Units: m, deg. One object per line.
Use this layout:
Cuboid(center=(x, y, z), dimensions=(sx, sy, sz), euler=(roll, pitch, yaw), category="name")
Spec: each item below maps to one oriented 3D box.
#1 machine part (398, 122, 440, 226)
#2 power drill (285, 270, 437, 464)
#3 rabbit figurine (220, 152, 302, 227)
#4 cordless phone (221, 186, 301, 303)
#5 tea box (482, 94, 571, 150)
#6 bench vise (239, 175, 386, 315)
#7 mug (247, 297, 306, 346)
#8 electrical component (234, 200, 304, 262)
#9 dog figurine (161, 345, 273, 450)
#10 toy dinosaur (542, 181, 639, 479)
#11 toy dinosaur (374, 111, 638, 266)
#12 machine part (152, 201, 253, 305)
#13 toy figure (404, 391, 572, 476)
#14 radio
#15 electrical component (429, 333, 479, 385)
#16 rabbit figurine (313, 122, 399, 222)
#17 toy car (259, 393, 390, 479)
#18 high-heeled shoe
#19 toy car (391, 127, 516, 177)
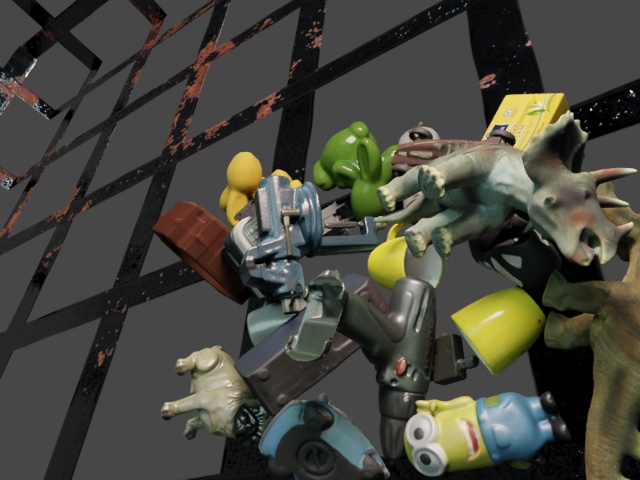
Cuboid(center=(0.173, -0.107, 0.900), dimensions=(0.079, 0.079, 0.243), euler=(-23, 45, 26), category="machine part")
Cuboid(center=(0.062, 0.141, 0.656), dimensions=(0.086, 0.207, 0.232), euler=(-8, 60, 57), category="power drill")
Cuboid(center=(-0.132, -0.102, 1.091), dimensions=(0.162, 0.173, 0.122), euler=(-38, 43, 3), category="rabbit figurine")
Cuboid(center=(-0.062, 0.005, 0.917), dimensions=(0.184, 0.146, 0.089), euler=(-40, 7, -24), category="cordless phone")
Cuboid(center=(0.302, -0.137, 0.817), dimensions=(0.098, 0.068, 0.169), euler=(12, 67, 46), category="tea box")
Cuboid(center=(-0.005, 0.002, 0.837), dimensions=(0.128, 0.241, 0.224), euler=(117, 145, -57), category="bench vise")
Cuboid(center=(-0.056, 0.133, 0.904), dimensions=(0.107, 0.080, 0.110), euler=(-21, 34, 13), category="mug")
Cuboid(center=(-0.094, -0.001, 1.016), dimensions=(0.058, 0.114, 0.134), euler=(-44, 37, 6), category="electrical component")
Cuboid(center=(-0.131, 0.246, 0.867), dimensions=(0.191, 0.121, 0.172), euler=(-4, 57, 22), category="dog figurine")
Cuboid(center=(0.337, 0.087, 0.554), dimensions=(0.199, 0.105, 0.471), euler=(17, 72, 39), category="toy dinosaur")
Cuboid(center=(0.191, -0.063, 0.658), dimensions=(0.192, 0.131, 0.405), euler=(-21, 10, -7), category="toy dinosaur")
Cuboid(center=(-0.207, 0.021, 1.013), dimensions=(0.087, 0.200, 0.202), euler=(-50, 25, -16), category="machine part")
Cuboid(center=(0.183, 0.221, 0.608), dimensions=(0.180, 0.089, 0.082), euler=(-20, 44, 16), category="toy figure")
Cuboid(center=(-0.008, 0.143, 0.769), dimensions=(0.229, 0.073, 0.131), euler=(-38, 7, -12), category="radio")
Cuboid(center=(0.167, 0.153, 0.701), dimensions=(0.094, 0.021, 0.063), euler=(-36, 43, 48), category="electrical component")
Cuboid(center=(0.084, -0.110, 0.937), dimensions=(0.159, 0.121, 0.170), euler=(-56, 43, 43), category="rabbit figurine")
Cuboid(center=(0.012, 0.263, 0.695), dimensions=(0.109, 0.162, 0.103), euler=(-58, -3, 17), category="toy car")
Cuboid(center=(0.232, -0.017, 0.715), dimensions=(0.086, 0.145, 0.249), euler=(-39, 41, 8), category="high-heeled shoe")
Cuboid(center=(0.192, -0.126, 0.803), dimensions=(0.202, 0.053, 0.089), euler=(15, 72, 40), category="toy car")
